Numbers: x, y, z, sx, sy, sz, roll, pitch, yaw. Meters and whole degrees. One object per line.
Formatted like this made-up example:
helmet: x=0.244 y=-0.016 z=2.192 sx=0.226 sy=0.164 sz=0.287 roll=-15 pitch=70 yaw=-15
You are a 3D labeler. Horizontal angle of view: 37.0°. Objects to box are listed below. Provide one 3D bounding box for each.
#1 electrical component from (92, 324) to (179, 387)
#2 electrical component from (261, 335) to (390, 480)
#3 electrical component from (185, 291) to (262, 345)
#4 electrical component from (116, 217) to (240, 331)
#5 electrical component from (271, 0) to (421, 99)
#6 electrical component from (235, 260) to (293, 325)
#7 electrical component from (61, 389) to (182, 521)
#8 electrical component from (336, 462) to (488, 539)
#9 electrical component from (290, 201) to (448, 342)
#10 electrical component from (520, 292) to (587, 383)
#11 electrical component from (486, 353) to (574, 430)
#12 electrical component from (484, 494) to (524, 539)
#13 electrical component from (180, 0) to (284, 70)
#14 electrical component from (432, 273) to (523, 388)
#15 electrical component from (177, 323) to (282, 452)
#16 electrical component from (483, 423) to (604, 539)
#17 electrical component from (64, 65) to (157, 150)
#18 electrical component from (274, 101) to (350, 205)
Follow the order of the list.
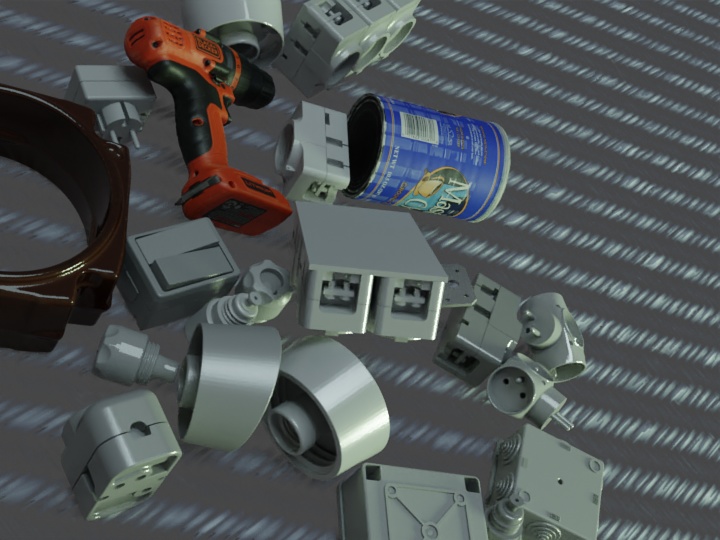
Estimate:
electrical component: x=-0.171 y=0.070 z=0.825 sx=0.062 sy=0.043 sz=0.043 roll=20 pitch=49 yaw=-14
electrical component: x=-0.036 y=0.112 z=0.834 sx=0.060 sy=0.108 sz=0.108 roll=-31 pitch=76 yaw=-36
electrical component: x=-0.107 y=0.040 z=0.866 sx=0.040 sy=0.078 sz=0.040 roll=29 pitch=43 yaw=-31
electrical component: x=-0.145 y=-0.001 z=0.882 sx=0.096 sy=0.061 sz=0.061 roll=-18 pitch=67 yaw=-38
electrical component: x=-0.009 y=-0.248 z=1.124 sx=0.061 sy=0.089 sz=0.150 roll=45 pitch=47 yaw=6
electrical component: x=-0.085 y=0.024 z=0.898 sx=0.043 sy=0.062 sz=0.043 roll=16 pitch=51 yaw=-20
electrical component: x=-0.170 y=0.126 z=0.749 sx=0.054 sy=0.095 sz=0.059 roll=-14 pitch=65 yaw=-37
electrical component: x=0.042 y=0.213 z=0.836 sx=0.109 sy=0.056 sz=0.108 roll=12 pitch=52 yaw=-23
electrical component: x=0.000 y=0.000 z=0.896 sx=0.105 sy=0.060 sz=0.186 roll=6 pitch=17 yaw=-9
electrical component: x=0.177 y=0.059 z=1.025 sx=0.079 sy=0.044 sz=0.077 roll=32 pitch=37 yaw=-51
electrical component: x=0.157 y=0.115 z=0.956 sx=0.079 sy=0.044 sz=0.077 roll=40 pitch=12 yaw=17
electrical component: x=0.112 y=0.210 z=0.869 sx=0.040 sy=0.078 sz=0.040 roll=14 pitch=37 yaw=-11
electrical component: x=-0.122 y=-0.236 z=1.044 sx=0.099 sy=0.099 sz=0.064 roll=2 pitch=63 yaw=-30
electrical component: x=0.112 y=0.057 z=0.997 sx=0.056 sy=0.050 sz=0.089 roll=31 pitch=47 yaw=-6
electrical component: x=-0.103 y=0.087 z=0.816 sx=0.064 sy=0.099 sz=0.099 roll=10 pitch=53 yaw=-16
electrical component: x=0.160 y=0.191 z=0.927 sx=0.100 sy=0.048 sz=0.099 roll=28 pitch=48 yaw=-10
electrical component: x=-0.216 y=-0.137 z=0.950 sx=0.066 sy=0.047 sz=0.076 roll=-7 pitch=61 yaw=-34
electrical component: x=-0.047 y=-0.110 z=1.027 sx=0.056 sy=0.050 sz=0.089 roll=13 pitch=52 yaw=-23
